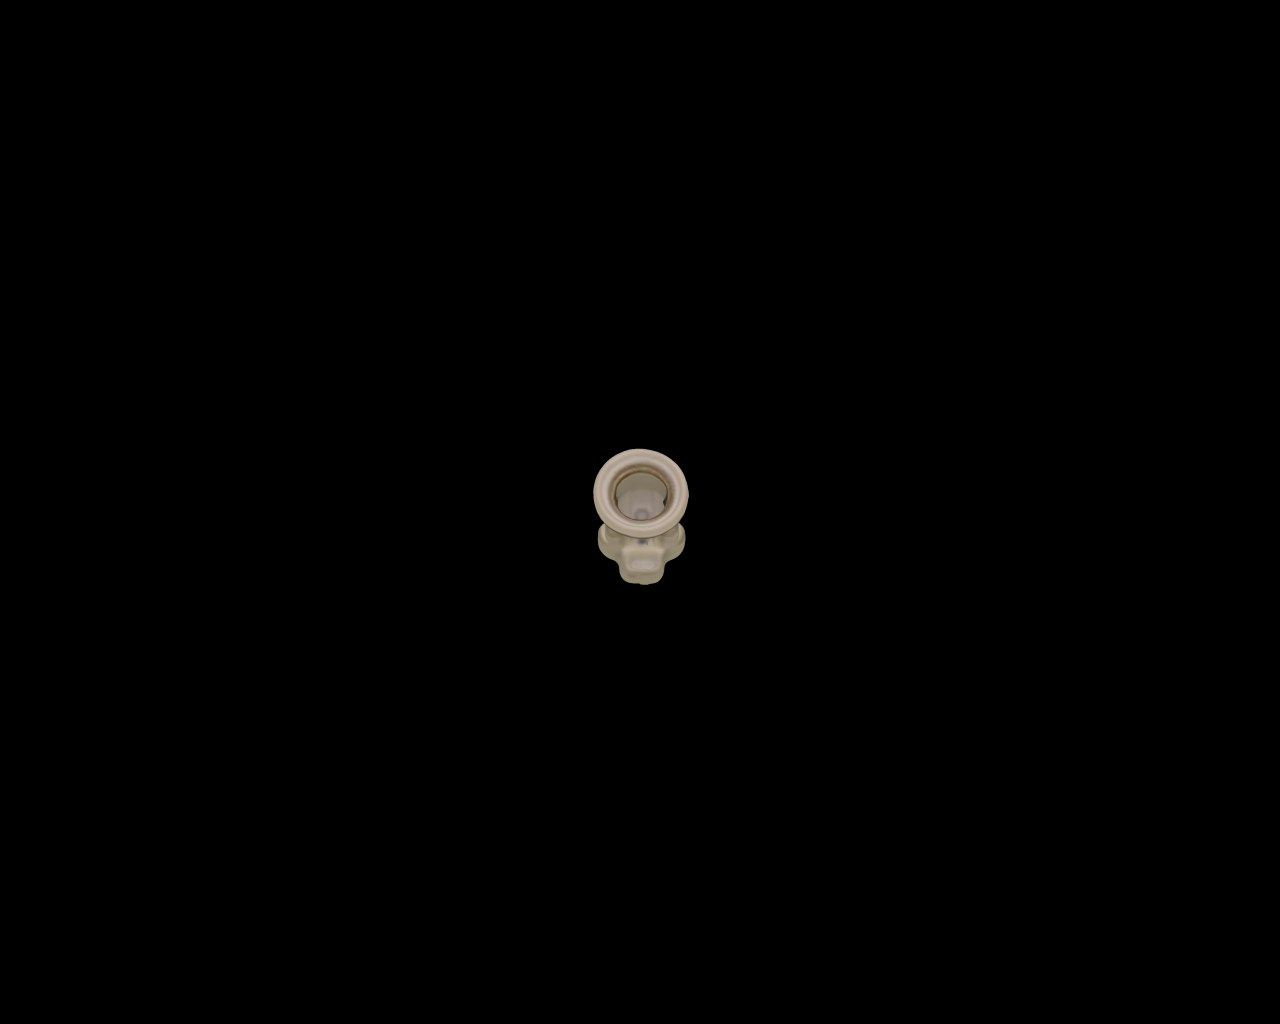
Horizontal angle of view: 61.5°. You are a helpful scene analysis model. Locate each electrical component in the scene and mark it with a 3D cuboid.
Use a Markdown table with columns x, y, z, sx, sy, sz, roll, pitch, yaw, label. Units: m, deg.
| x | y | z | sx | sy | sz | roll | pitch | yaw | label |
| --- | --- | --- | --- | --- | --- | --- | --- | --- | --- |
| 0.001 | -0.003 | 0.650 | 0.058 | 0.078 | 0.057 | 0 | -24 | 0 | electrical component |
